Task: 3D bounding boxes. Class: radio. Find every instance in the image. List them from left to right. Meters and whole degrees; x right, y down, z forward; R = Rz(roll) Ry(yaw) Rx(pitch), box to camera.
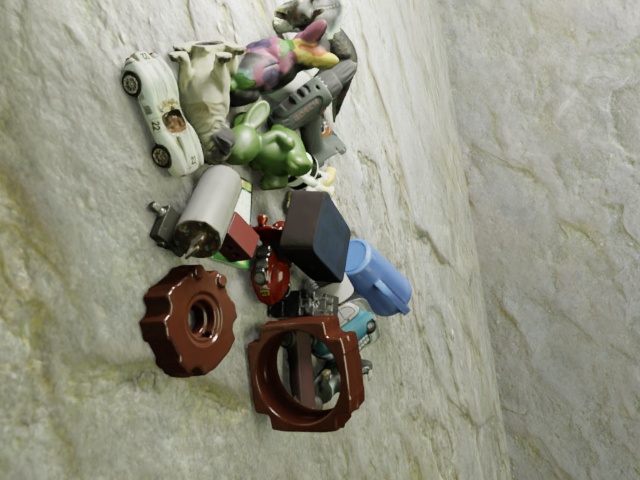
[{"bbox_3d":[-0.002,-0.003,1.089,0.229,0.073,0.131,52,45,-65],"label":"radio"}]

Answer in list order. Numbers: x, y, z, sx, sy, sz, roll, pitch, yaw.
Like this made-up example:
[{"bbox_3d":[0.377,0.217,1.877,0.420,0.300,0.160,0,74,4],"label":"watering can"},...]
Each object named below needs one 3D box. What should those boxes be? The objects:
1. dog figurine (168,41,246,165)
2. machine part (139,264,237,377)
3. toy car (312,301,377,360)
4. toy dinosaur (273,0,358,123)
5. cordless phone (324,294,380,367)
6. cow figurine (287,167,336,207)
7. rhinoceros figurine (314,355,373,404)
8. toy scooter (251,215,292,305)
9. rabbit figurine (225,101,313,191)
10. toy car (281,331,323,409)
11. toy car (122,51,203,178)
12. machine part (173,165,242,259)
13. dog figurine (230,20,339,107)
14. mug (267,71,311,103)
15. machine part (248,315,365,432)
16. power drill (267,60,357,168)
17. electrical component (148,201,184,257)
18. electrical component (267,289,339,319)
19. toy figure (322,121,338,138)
[{"bbox_3d":[-0.192,-0.244,0.950,0.172,0.121,0.190,-70,164,-57],"label":"dog figurine"},{"bbox_3d":[-0.201,0.127,0.853,0.179,0.056,0.179,20,67,-59],"label":"machine part"},{"bbox_3d":[0.042,0.189,1.202,0.162,0.109,0.102,-34,106,-21],"label":"toy car"},{"bbox_3d":[0.017,-0.438,1.269,0.404,0.192,0.131,41,50,-50],"label":"toy dinosaur"},{"bbox_3d":[0.054,0.232,1.297,0.184,0.089,0.146,-44,124,-35],"label":"cordless phone"},{"bbox_3d":[-0.020,-0.111,1.235,0.098,0.068,0.167,23,52,-7],"label":"cow figurine"},{"bbox_3d":[0.048,0.307,1.212,0.190,0.073,0.112,-18,99,-45],"label":"rhinoceros figurine"},{"bbox_3d":[-0.097,0.027,1.039,0.135,0.075,0.184,63,29,-56],"label":"toy scooter"},{"bbox_3d":[-0.114,-0.186,1.040,0.170,0.121,0.159,2,76,-48],"label":"rabbit figurine"},{"bbox_3d":[-0.042,0.277,1.115,0.089,0.053,0.202,16,64,-55],"label":"toy car"},{"bbox_3d":[-0.247,-0.197,0.851,0.073,0.056,0.201,-47,124,-55],"label":"toy car"},{"bbox_3d":[-0.180,-0.050,0.880,0.243,0.079,0.079,-83,151,-51],"label":"machine part"},{"bbox_3d":[-0.079,-0.343,1.035,0.191,0.219,0.108,-50,123,-56],"label":"dog figurine"},{"bbox_3d":[-0.080,-0.353,1.187,0.107,0.081,0.109,-7,81,-57],"label":"mug"},{"bbox_3d":[-0.025,0.244,0.996,0.087,0.202,0.201,-4,86,-64],"label":"machine part"},{"bbox_3d":[0.004,-0.270,1.210,0.086,0.232,0.207,52,-9,29],"label":"power drill"},{"bbox_3d":[-0.242,-0.017,0.850,0.093,0.021,0.063,52,41,-44],"label":"electrical component"},{"bbox_3d":[-0.028,0.141,1.113,0.134,0.115,0.058,27,63,-58],"label":"electrical component"},{"bbox_3d":[-0.007,-0.277,1.321,0.154,0.058,0.064,37,34,-51],"label":"toy figure"}]
